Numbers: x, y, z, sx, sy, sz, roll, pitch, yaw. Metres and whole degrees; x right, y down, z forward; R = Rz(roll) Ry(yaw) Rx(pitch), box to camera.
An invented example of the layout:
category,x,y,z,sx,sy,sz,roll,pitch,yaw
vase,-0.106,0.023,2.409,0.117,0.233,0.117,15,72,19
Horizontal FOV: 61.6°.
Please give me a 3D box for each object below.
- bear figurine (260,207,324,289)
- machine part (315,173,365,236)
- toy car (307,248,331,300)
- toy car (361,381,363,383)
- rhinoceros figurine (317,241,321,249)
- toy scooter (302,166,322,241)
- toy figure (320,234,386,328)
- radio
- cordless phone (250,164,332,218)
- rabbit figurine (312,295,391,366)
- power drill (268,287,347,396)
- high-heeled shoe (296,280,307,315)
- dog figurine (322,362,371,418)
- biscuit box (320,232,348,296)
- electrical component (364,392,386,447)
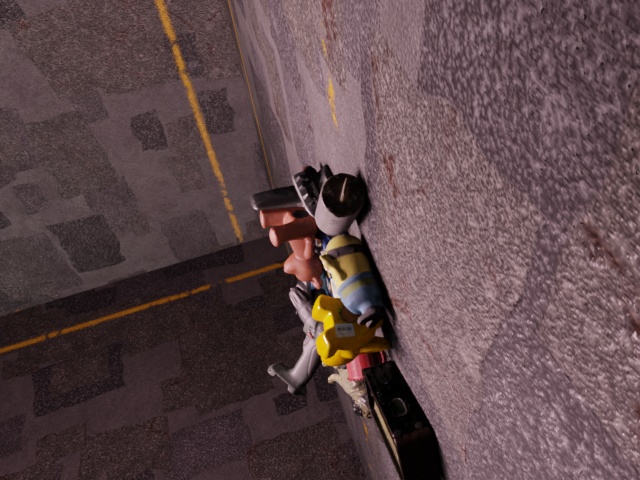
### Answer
category,x,y,z,sx,sy,sz,roll,pitch,yaw
bear figurine,-0.058,0.023,1.228,0.120,0.132,0.195,-123,27,-49
machine part,0.033,-0.059,0.967,0.243,0.079,0.079,116,137,-79
toy car,0.018,0.095,1.374,0.109,0.103,0.161,-170,76,-80
toy car,0.093,0.280,1.425,0.202,0.053,0.089,69,-170,26
rhinoceros figurine,-0.003,-0.004,1.475,0.190,0.073,0.112,-176,80,-85
toy scooter,-0.015,-0.091,1.306,0.135,0.075,0.183,-136,33,-76
toy figure,0.068,0.072,1.010,0.180,0.089,0.082,60,172,30
radio,0.150,0.347,1.036,0.230,0.073,0.130,-120,14,-61
cordless phone,-0.051,-0.081,1.150,0.147,0.184,0.088,-113,13,-46
rabbit figurine,0.053,0.190,1.079,0.173,0.162,0.122,105,150,-46
power drill,-0.036,0.257,1.309,0.232,0.207,0.086,40,-174,15
high-heeled shoe,0.004,0.189,1.548,0.249,0.086,0.145,30,101,48
dog figurine,0.106,0.384,1.505,0.191,0.121,0.172,37,149,55
biscuit box,0.046,0.063,1.233,0.059,0.063,0.202,-116,11,-46
electrical component,0.152,0.415,1.274,0.134,0.058,0.115,128,127,-81
